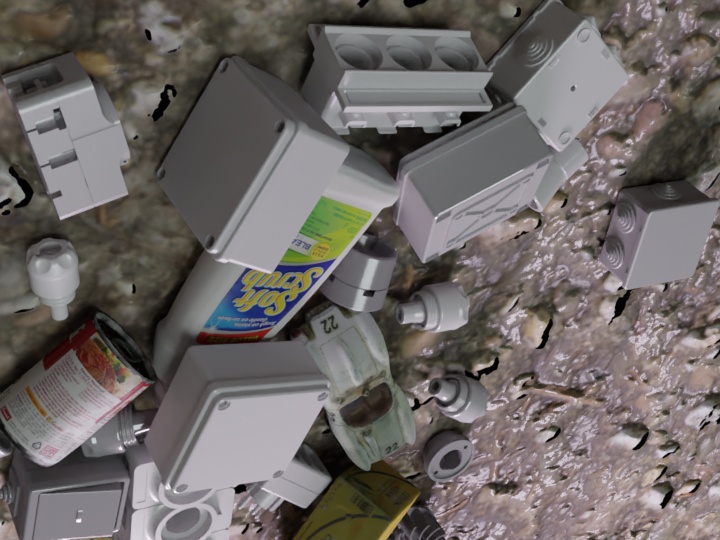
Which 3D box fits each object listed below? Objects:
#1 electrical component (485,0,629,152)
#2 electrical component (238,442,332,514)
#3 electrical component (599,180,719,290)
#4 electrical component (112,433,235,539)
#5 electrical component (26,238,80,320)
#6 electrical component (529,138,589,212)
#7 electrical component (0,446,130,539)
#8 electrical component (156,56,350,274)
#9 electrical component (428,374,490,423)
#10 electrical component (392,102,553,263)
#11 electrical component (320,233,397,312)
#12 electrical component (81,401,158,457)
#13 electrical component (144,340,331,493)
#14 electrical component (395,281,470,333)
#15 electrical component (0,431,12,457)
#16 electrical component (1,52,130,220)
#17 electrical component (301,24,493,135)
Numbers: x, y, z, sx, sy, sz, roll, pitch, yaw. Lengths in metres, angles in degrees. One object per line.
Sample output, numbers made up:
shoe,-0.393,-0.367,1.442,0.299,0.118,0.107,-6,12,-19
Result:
electrical component,0.157,-0.154,0.860,0.099,0.048,0.100,-48,134,7
electrical component,-0.079,0.192,0.976,0.076,0.047,0.066,-47,134,7
electrical component,0.284,-0.036,1.029,0.100,0.048,0.099,-9,127,-26
electrical component,-0.159,0.198,0.920,0.089,0.061,0.150,-9,127,-27
electrical component,-0.215,0.009,0.760,0.035,0.035,0.061,-15,132,-23
electrical component,0.163,-0.087,0.921,0.065,0.044,0.044,-43,135,-3
electrical component,-0.238,0.178,0.855,0.096,0.061,0.061,-2,124,-31
electrical component,-0.076,-0.072,0.734,0.056,0.108,0.108,18,112,-43
electrical component,0.091,0.120,1.031,0.062,0.043,0.043,27,106,-41
electrical component,0.085,-0.067,0.845,0.109,0.056,0.108,-28,164,-11
electrical component,0.000,0.000,0.875,0.055,0.055,0.047,3,117,-34
electrical component,-0.189,0.123,0.849,0.062,0.043,0.043,-9,129,-5
electrical component,-0.094,0.111,0.826,0.109,0.056,0.108,0,131,-40
electrical component,0.062,0.034,0.947,0.062,0.043,0.043,-9,127,-25
electrical component,-0.299,0.134,0.798,0.065,0.044,0.044,-30,134,-2
electrical component,-0.185,-0.087,0.694,0.056,0.050,0.089,-23,132,-16
electrical component,0.024,-0.136,0.778,0.121,0.078,0.063,-5,147,-29
